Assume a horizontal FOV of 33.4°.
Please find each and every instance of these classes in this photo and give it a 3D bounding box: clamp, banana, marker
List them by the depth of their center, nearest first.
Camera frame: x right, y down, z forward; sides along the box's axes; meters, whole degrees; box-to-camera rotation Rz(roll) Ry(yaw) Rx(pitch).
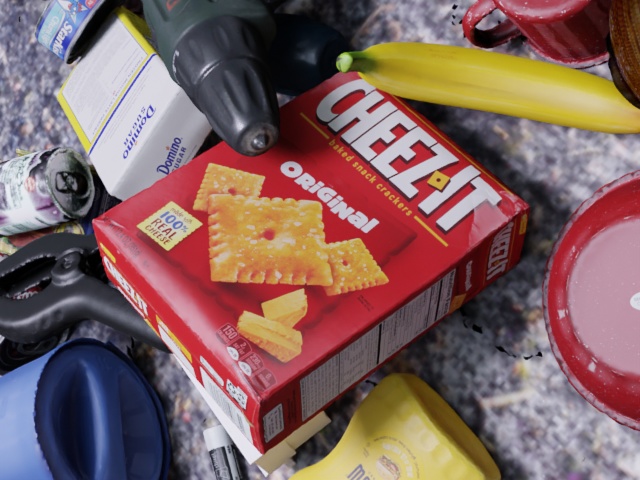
[{"bbox_3d":[0.108,-0.095,0.668,0.198,0.069,0.037,9,117,1],"label":"banana"},{"bbox_3d":[-0.164,0.033,0.746,0.210,0.036,0.164,-17,41,13],"label":"clamp"},{"bbox_3d":[-0.058,0.191,0.752,0.020,0.020,0.121,-25,72,24],"label":"marker"}]

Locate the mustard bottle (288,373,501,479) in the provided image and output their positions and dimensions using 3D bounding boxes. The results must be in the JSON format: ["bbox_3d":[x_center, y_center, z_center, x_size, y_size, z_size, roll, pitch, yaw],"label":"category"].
[{"bbox_3d":[0.019,0.182,0.688,0.192,0.058,0.096,-48,65,15],"label":"mustard bottle"}]

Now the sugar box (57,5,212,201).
[{"bbox_3d":[-0.137,-0.101,0.790,0.093,0.048,0.176,-54,39,12],"label":"sugar box"}]

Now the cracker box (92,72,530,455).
[{"bbox_3d":[-0.004,0.001,0.658,0.213,0.072,0.164,-34,61,-21],"label":"cracker box"}]

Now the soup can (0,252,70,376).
[{"bbox_3d":[-0.257,0.052,0.857,0.102,0.068,0.068,43,103,28],"label":"soup can"}]

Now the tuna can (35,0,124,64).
[{"bbox_3d":[-0.186,-0.182,0.842,0.033,0.086,0.086,37,103,-7],"label":"tuna can"}]

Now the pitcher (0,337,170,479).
[{"bbox_3d":[-0.244,0.178,0.791,0.243,0.149,0.145,-24,82,27],"label":"pitcher"}]

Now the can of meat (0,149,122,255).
[{"bbox_3d":[-0.201,-0.021,0.844,0.102,0.057,0.084,14,91,30],"label":"can of meat"}]

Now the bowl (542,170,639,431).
[{"bbox_3d":[0.193,0.033,0.608,0.162,0.055,0.162,-4,84,34],"label":"bowl"}]

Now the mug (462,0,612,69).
[{"bbox_3d":[0.141,-0.156,0.660,0.117,0.081,0.093,-26,71,23],"label":"mug"}]
